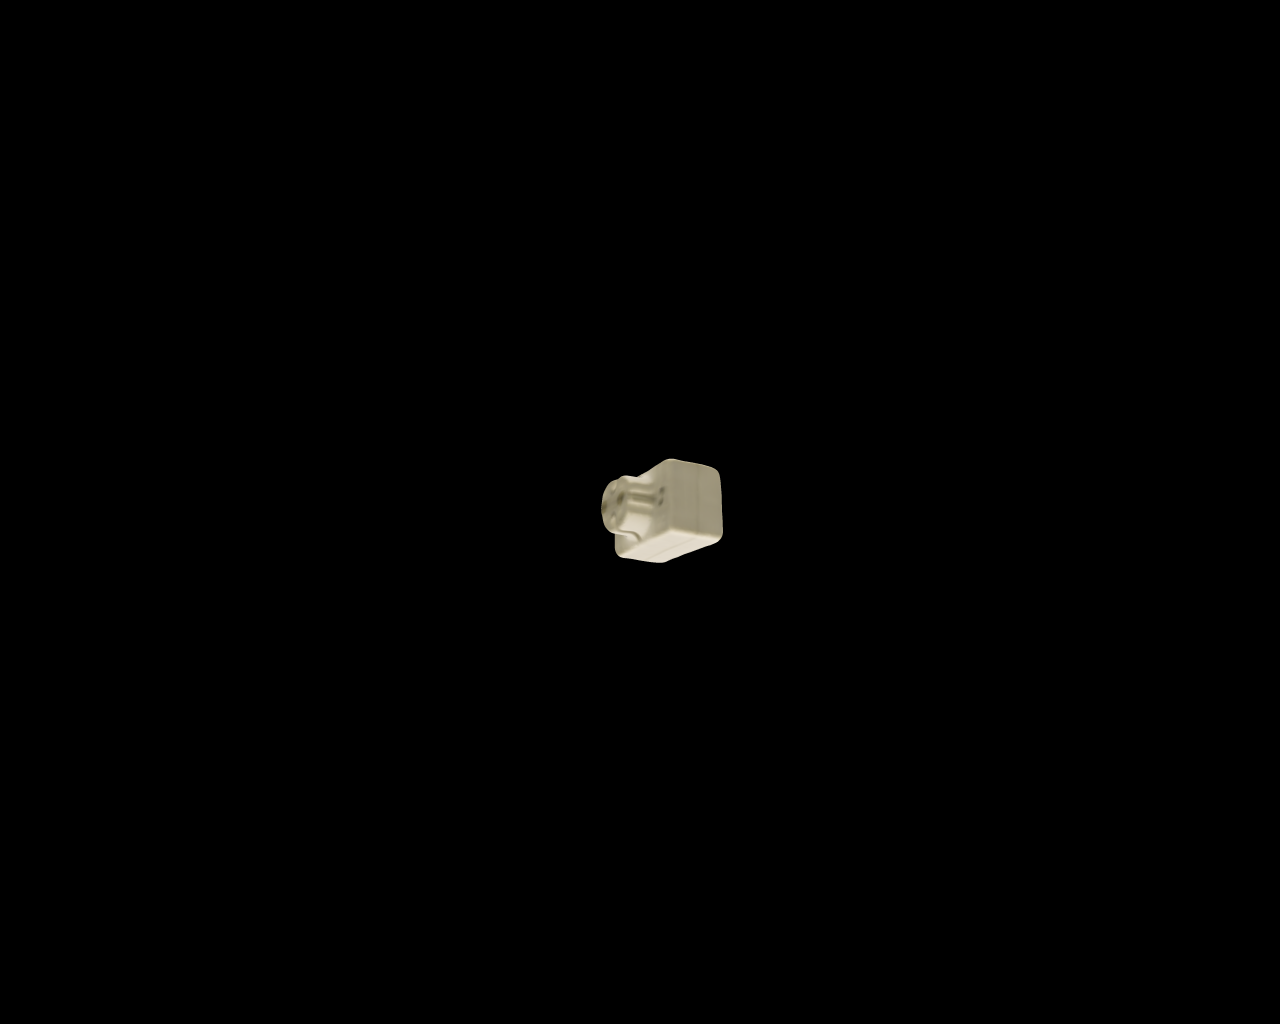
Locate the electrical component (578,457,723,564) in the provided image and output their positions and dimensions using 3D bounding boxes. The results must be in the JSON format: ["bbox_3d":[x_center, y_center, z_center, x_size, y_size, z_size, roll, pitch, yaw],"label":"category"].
[{"bbox_3d":[0.001,-0.003,0.650,0.077,0.047,0.065,11,-21,-30],"label":"electrical component"}]
